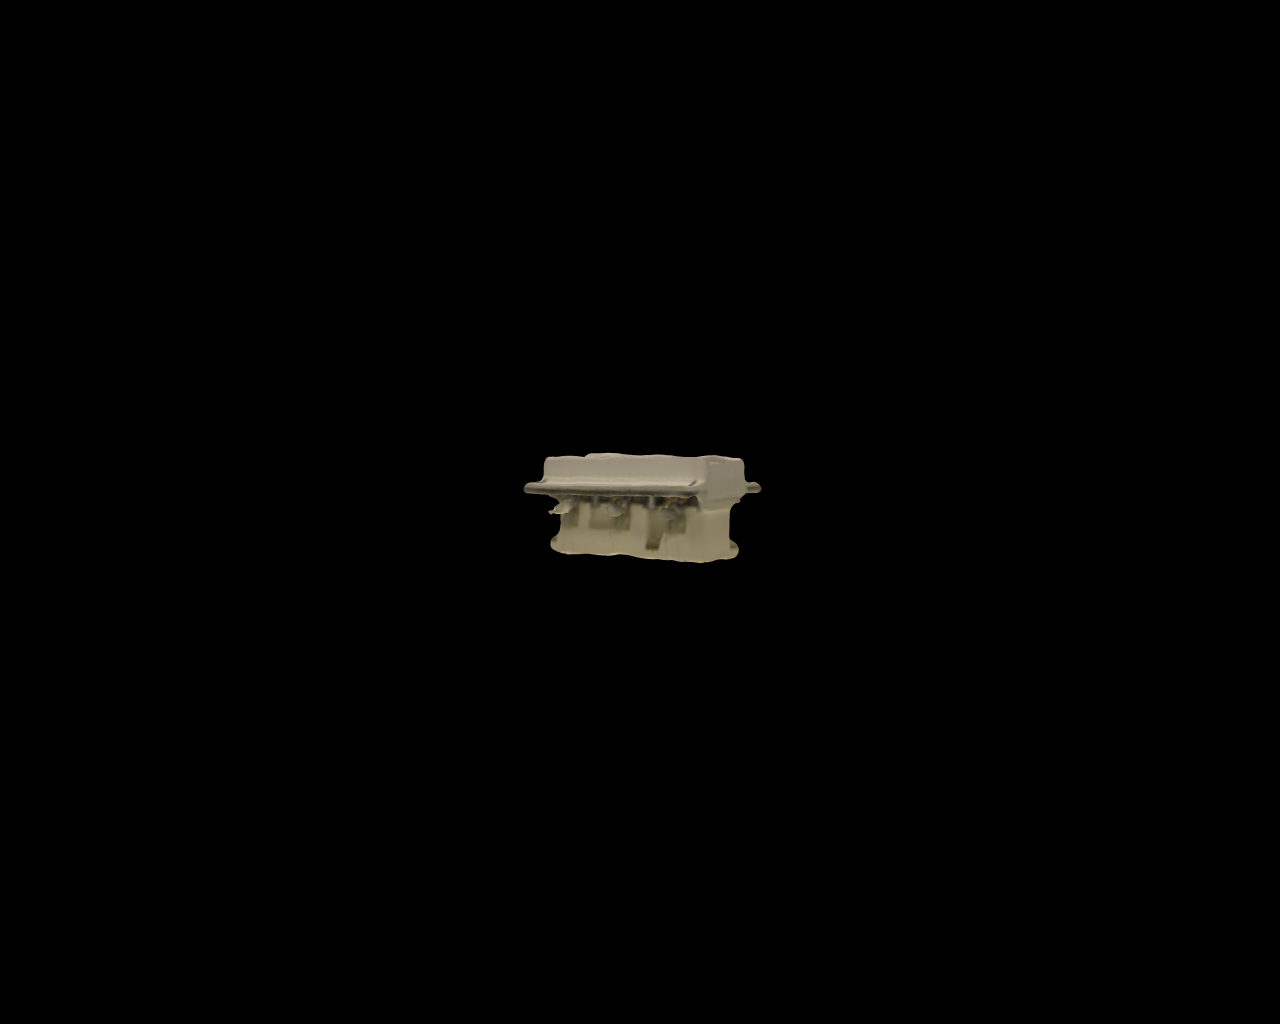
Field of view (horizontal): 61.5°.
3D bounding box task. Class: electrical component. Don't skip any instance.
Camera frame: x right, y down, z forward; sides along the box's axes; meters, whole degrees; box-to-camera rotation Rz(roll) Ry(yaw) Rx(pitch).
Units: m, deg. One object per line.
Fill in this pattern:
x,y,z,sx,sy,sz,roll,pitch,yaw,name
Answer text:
0.001,-0.003,0.650,0.121,0.063,0.079,3,5,37,electrical component
